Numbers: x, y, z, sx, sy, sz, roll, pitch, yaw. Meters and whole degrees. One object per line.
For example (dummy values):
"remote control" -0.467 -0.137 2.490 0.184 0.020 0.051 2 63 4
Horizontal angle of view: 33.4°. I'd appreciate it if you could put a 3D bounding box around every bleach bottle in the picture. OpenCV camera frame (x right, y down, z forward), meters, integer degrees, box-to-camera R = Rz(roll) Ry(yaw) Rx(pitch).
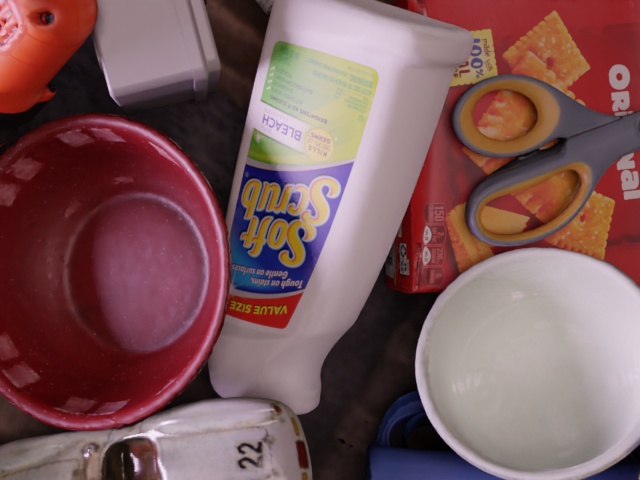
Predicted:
"bleach bottle" -0.004 0.001 0.560 0.103 0.067 0.251 25 110 31

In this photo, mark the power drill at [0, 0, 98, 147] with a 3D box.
"power drill" -0.201 -0.132 0.536 0.185 0.057 0.188 -34 82 38

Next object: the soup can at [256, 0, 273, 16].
"soup can" -0.032 -0.180 0.577 0.068 0.068 0.102 -39 96 -4

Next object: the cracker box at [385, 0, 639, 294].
"cracker box" 0.145 -0.053 0.600 0.213 0.072 0.164 0 92 -7

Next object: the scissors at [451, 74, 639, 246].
"scissors" 0.153 -0.071 0.556 0.201 0.016 0.096 -33 96 -7

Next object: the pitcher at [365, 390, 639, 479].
"pitcher" 0.139 0.166 0.566 0.243 0.145 0.149 0 98 0

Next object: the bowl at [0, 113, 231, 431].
"bowl" -0.110 0.017 0.563 0.162 0.055 0.162 -1 87 20
